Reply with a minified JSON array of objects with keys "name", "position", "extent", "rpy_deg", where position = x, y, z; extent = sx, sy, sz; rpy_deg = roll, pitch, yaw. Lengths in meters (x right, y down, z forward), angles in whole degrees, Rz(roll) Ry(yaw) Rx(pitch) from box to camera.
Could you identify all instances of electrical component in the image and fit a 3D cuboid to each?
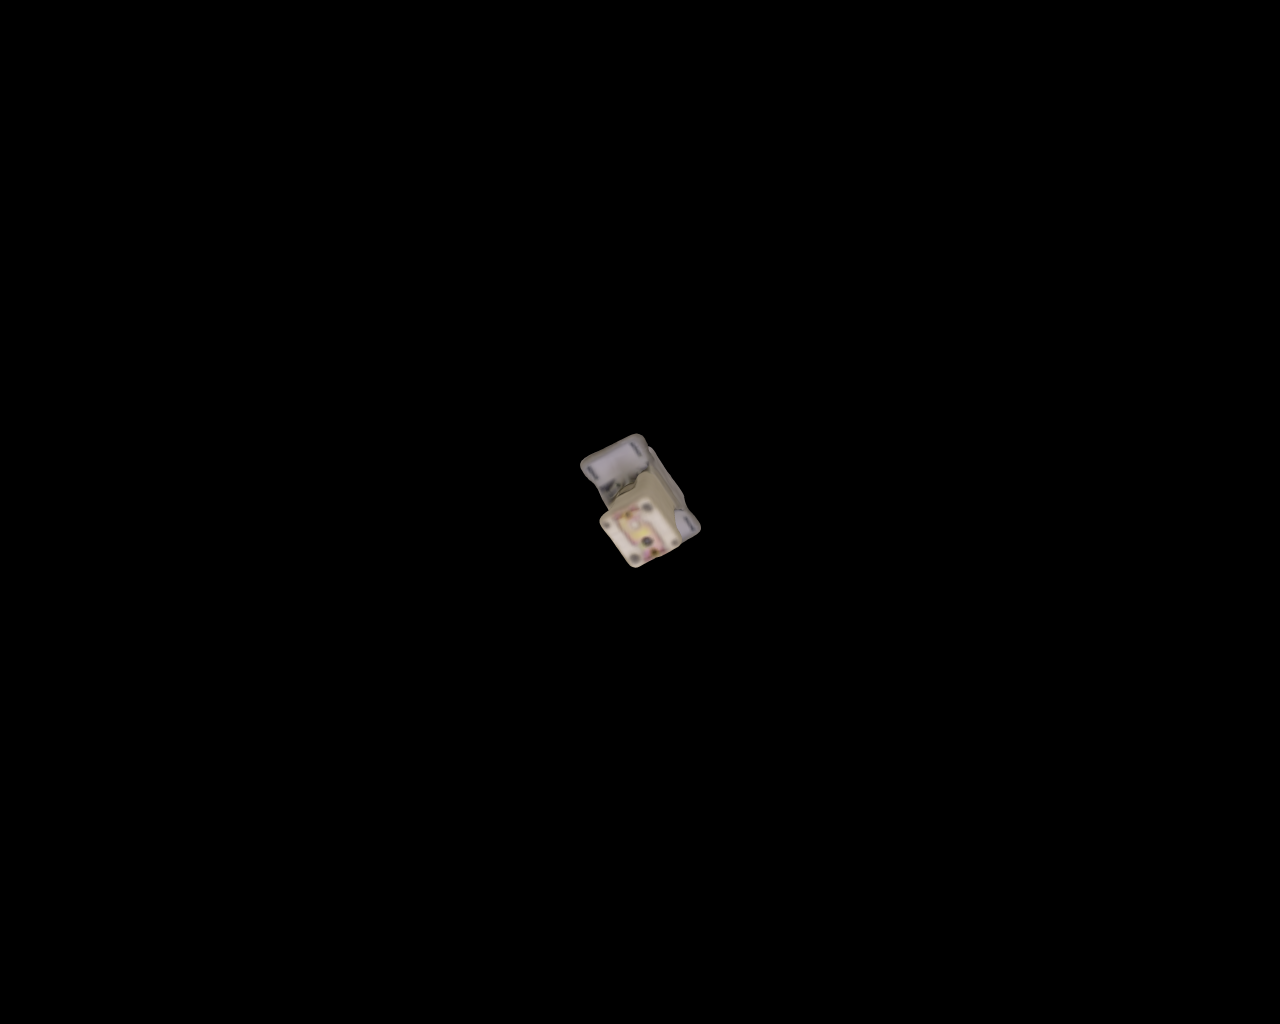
[{"name":"electrical component","position":[0.001,-0.003,0.650],"extent":[0.042,0.081,0.064],"rpy_deg":[-28,28,16]}]
